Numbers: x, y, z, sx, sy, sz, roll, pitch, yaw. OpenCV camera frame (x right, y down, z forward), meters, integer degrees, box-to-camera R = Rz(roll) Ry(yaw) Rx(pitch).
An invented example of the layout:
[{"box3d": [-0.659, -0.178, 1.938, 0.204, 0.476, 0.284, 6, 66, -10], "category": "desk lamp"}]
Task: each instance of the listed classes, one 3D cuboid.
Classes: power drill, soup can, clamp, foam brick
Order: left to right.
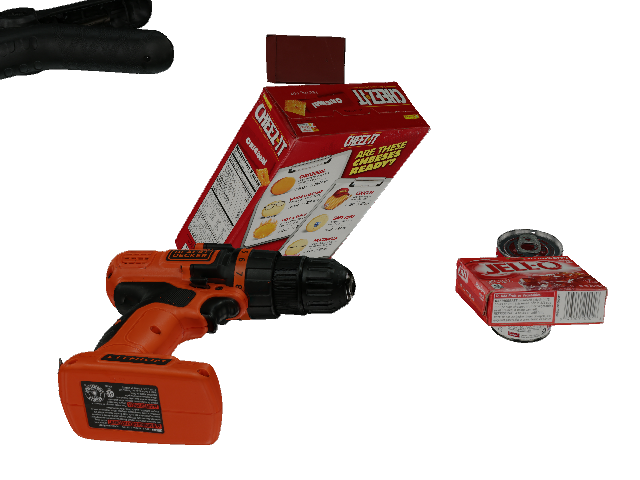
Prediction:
[{"box3d": [-0.174, -0.124, 0.646, 0.171, 0.039, 0.120, -3, 21, -5], "category": "clamp"}, {"box3d": [-0.079, 0.062, 0.718, 0.184, 0.057, 0.187, -1, 24, 13], "category": "power drill"}, {"box3d": [-0.016, -0.193, 1.142, 0.078, 0.051, 0.053, 0, 12, -13], "category": "foam brick"}, {"box3d": [0.216, 0.048, 1.126, 0.068, 0.102, 0.068, 0, 30, 0], "category": "soup can"}]

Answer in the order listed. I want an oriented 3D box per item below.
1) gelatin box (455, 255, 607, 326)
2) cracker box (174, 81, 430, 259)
[{"box3d": [0.149, 0.035, 0.767, 0.089, 0.030, 0.073, 0, 17, -10], "category": "gelatin box"}, {"box3d": [-0.022, -0.052, 1.002, 0.163, 0.072, 0.214, -10, -33, -41], "category": "cracker box"}]
